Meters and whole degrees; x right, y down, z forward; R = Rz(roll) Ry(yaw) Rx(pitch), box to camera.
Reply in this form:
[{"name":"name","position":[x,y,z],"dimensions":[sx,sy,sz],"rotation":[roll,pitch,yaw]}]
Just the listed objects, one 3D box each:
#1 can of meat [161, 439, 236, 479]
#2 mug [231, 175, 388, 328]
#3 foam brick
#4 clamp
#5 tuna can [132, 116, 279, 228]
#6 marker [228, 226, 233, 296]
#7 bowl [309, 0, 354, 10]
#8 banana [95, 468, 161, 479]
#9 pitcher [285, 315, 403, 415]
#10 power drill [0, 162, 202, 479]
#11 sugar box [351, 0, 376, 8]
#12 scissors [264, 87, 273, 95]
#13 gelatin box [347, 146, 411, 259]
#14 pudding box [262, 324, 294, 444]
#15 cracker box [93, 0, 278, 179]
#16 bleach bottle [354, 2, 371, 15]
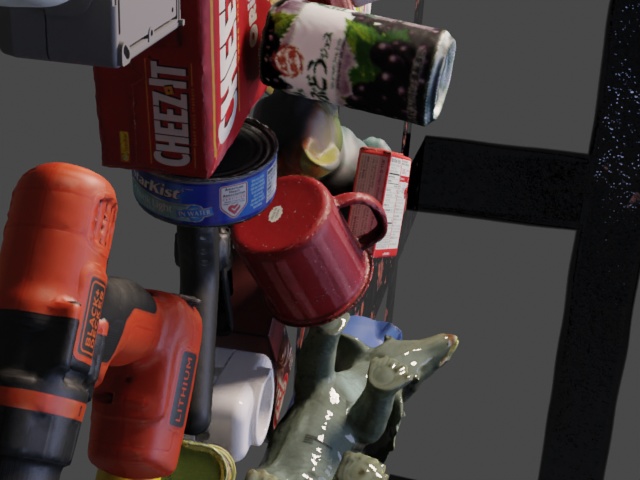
[{"name":"can of meat","position":[-0.091,0.182,0.703],"dimensions":[0.084,0.057,0.102],"rotation":[101,-1,-76]},{"name":"mug","position":[-0.005,0.001,0.803],"dimensions":[0.093,0.117,0.081],"rotation":[-106,170,-45]},{"name":"foam brick","position":[-0.055,0.053,0.875],"dimensions":[0.053,0.051,0.078],"rotation":[80,20,-58]},{"name":"clamp","position":[-0.079,0.007,0.735],"dimensions":[0.164,0.036,0.210],"rotation":[-89,180,-77]},{"name":"tuna can","position":[-0.067,-0.042,0.623],"dimensions":[0.086,0.086,0.034],"rotation":[-69,164,-55]},{"name":"marker","position":[-0.075,-0.007,0.809],"dimensions":[0.020,0.020,0.121],"rotation":[-65,160,-61]},{"name":"bowl","position":[-0.012,-0.192,0.834],"dimensions":[0.162,0.055,0.162],"rotation":[-18,90,-79]},{"name":"banana","position":[-0.118,0.144,0.635],"dimensions":[0.070,0.037,0.198],"rotation":[165,-61,-68]},{"name":"pitcher","position":[0.019,0.211,1.265],"dimensions":[0.242,0.145,0.149],"rotation":[-59,142,-59]},{"name":"power drill","position":[-0.113,0.074,0.522],"dimensions":[0.187,0.057,0.184],"rotation":[65,34,-73]},{"name":"sugar box","position":[0.016,-0.286,0.853],"dimensions":[0.093,0.048,0.176],"rotation":[34,39,-74]},{"name":"scissors","position":[-0.027,-0.124,0.968],"dimensions":[0.202,0.096,0.016],"rotation":[154,-61,-64]},{"name":"gelatin box","position":[0.048,-0.030,0.882],"dimensions":[0.073,0.030,0.089],"rotation":[-3,102,-72]},{"name":"pudding box","position":[-0.055,0.127,0.973],"dimensions":[0.113,0.039,0.090],"rotation":[77,24,-64]},{"name":"cracker box","position":[-0.061,-0.158,0.612],"dimensions":[0.213,0.072,0.164],"rotation":[-68,163,-54]},{"name":"bleach bottle","position":[0.016,-0.224,1.063],"dimensions":[0.250,0.068,0.102],"rotation":[-68,163,-65]}]
